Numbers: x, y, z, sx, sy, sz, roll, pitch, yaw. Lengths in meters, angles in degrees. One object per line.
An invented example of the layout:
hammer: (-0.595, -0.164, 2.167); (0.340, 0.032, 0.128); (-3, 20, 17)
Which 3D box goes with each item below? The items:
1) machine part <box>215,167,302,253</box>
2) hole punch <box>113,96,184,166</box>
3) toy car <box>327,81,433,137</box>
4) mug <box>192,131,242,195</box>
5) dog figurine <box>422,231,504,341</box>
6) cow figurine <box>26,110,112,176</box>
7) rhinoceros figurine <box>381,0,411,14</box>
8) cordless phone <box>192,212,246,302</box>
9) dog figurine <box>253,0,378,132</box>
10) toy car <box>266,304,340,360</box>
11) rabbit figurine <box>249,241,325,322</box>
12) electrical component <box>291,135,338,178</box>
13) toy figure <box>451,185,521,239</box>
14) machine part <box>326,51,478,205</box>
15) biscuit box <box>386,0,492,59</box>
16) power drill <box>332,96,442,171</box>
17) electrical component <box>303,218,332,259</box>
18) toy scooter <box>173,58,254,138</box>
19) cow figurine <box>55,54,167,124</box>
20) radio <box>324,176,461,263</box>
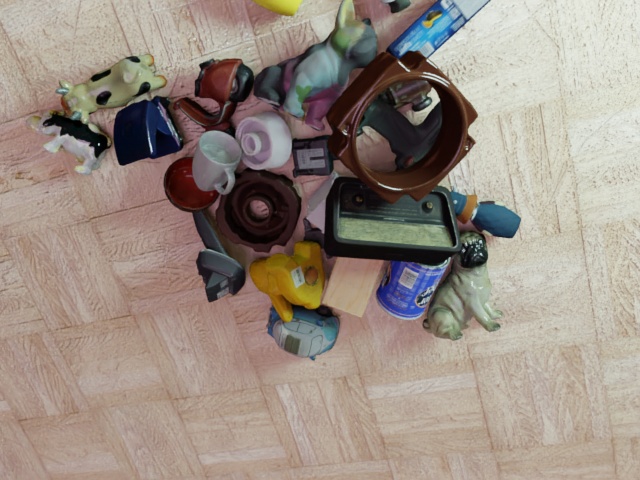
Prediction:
machine part: (-0.123, -0.063, 1.092); (0.179, 0.056, 0.179); (4, 112, 9)
hole punch: (-0.348, -0.209, 1.049); (0.142, 0.092, 0.115); (-8, 110, 37)
toy car: (0.105, -0.249, 0.972); (0.202, 0.053, 0.089); (-20, 110, 17)
mug: (-0.195, -0.133, 1.017); (0.109, 0.081, 0.107); (57, 142, 14)
dog figurine: (0.263, 0.087, 1.061); (0.172, 0.121, 0.190); (-18, 93, 14)
cow figurine: (-0.517, -0.218, 1.104); (0.167, 0.068, 0.098); (37, 109, -8)
rhinoceros figurine: (0.100, -0.467, 0.871); (0.112, 0.073, 0.190); (-27, 104, 19)
cordless phone: (-0.232, 0.027, 1.142); (0.089, 0.146, 0.184); (-24, 73, -16)
dog figurine: (-0.001, -0.311, 0.937); (0.192, 0.108, 0.219); (35, 97, 37)
toy car: (-0.042, 0.199, 1.157); (0.162, 0.103, 0.109); (16, 113, 3)
rabbit figurine: (-0.071, 0.080, 1.113); (0.173, 0.122, 0.162); (2, 124, 41)
electrical component: (0.005, -0.161, 1.030); (0.119, 0.048, 0.074); (1, 112, 13)
toy figure: (0.296, -0.049, 1.009); (0.155, 0.064, 0.057); (23, 152, 7)
machine part: (0.128, -0.172, 0.840); (0.201, 0.087, 0.201); (38, 105, -27)
biscuit box: (0.200, -0.357, 0.878); (0.202, 0.063, 0.059); (-41, 99, 10)
power drill: (0.127, -0.166, 0.952); (0.207, 0.086, 0.232); (26, 125, -21)
electrical component: (-0.002, -0.003, 1.109); (0.063, 0.021, 0.093); (-7, 111, 14)
toy scooter: (-0.208, -0.267, 1.018); (0.135, 0.075, 0.183); (24, 119, 3)
cow figurine: (-0.407, -0.283, 1.022); (0.195, 0.127, 0.085); (-19, 104, 16)
radio: (0.123, -0.034, 0.943); (0.230, 0.131, 0.073); (5, 156, -14)
